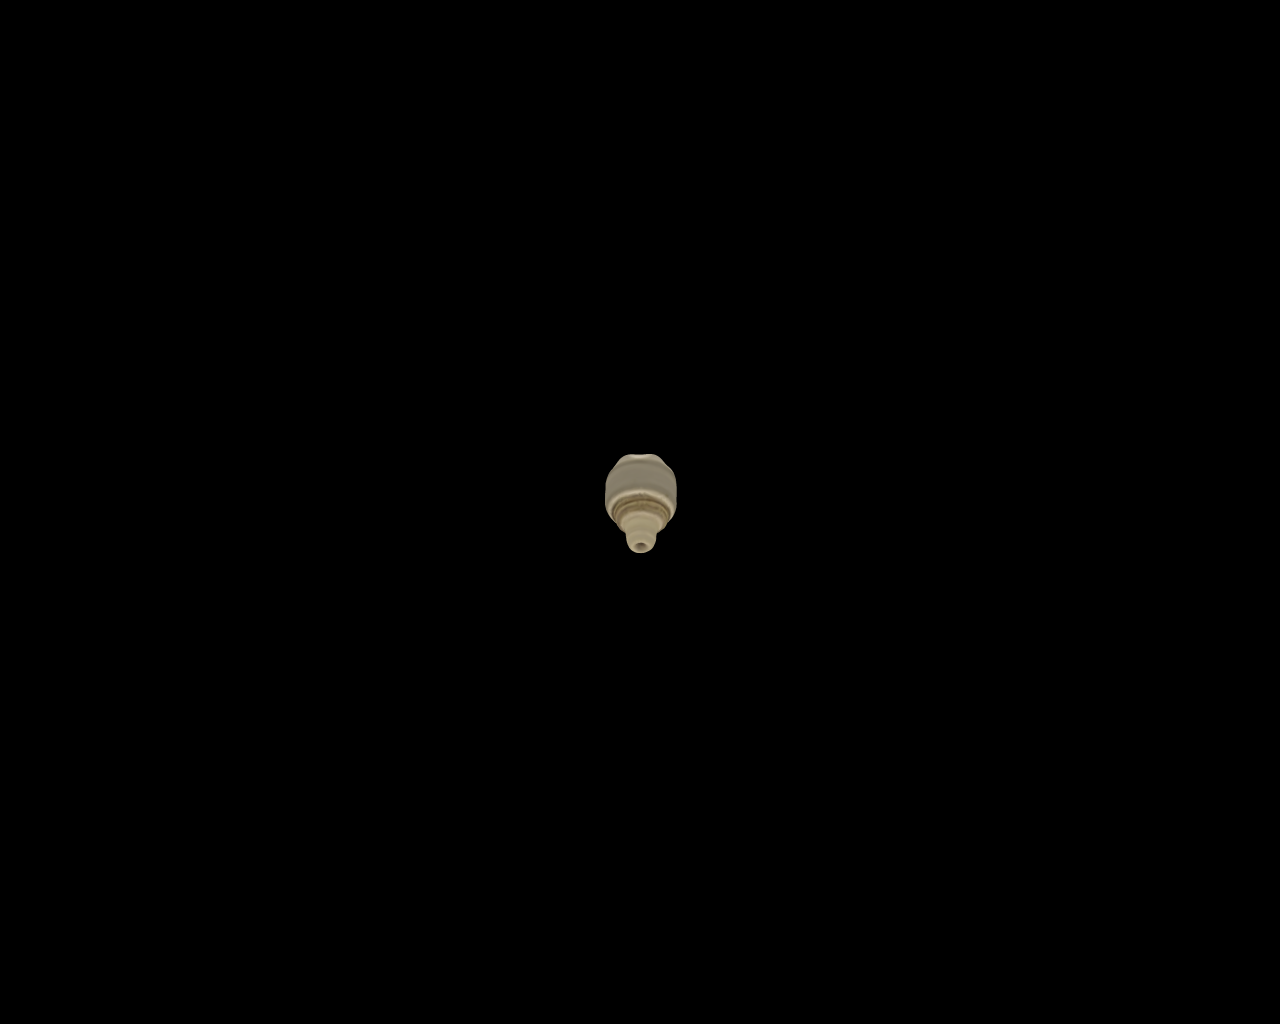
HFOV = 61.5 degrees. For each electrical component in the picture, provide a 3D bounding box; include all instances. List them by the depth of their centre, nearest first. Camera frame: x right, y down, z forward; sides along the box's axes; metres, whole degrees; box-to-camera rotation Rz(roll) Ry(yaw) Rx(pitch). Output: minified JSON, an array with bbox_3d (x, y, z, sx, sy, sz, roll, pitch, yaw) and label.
[{"bbox_3d":[0.001,-0.003,0.650,0.043,0.062,0.043,0,-39,0],"label":"electrical component"}]
